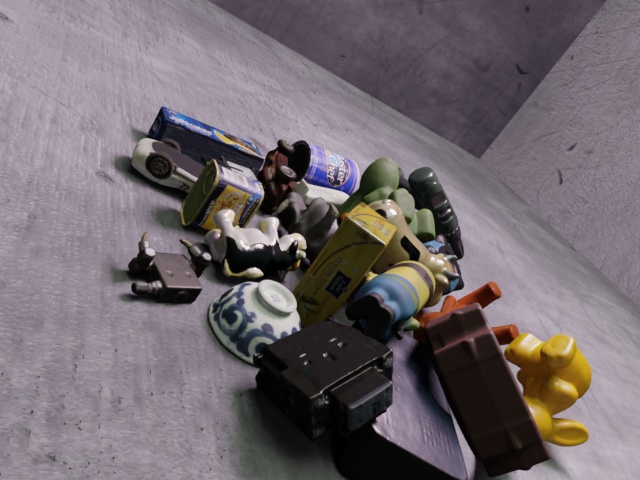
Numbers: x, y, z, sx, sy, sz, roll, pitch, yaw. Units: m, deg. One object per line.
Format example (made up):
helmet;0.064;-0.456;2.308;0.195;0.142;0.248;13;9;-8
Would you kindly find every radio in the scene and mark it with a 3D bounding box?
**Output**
radio;0.086;0.197;0.652;0.131;0.073;0.230;29;22;-13

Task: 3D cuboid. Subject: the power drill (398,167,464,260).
power drill;0.224;-0.071;1.207;0.231;0.086;0.207;61;-8;-35

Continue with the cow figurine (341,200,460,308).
cow figurine;0.129;0.023;0.828;0.194;0.127;0.085;55;24;-18

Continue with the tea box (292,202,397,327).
tea box;0.028;0.039;0.750;0.068;0.169;0.098;36;24;5

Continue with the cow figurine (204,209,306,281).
cow figurine;-0.077;0.019;0.775;0.167;0.068;0.098;10;39;-40

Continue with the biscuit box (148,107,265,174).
biscuit box;-0.204;-0.170;0.977;0.202;0.062;0.059;18;27;-37

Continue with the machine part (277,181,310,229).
machine part;0.000;-0.046;1.028;0.179;0.056;0.179;28;25;-14

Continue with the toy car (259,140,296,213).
toy car;-0.087;-0.124;1.019;0.053;0.089;0.202;30;24;-18

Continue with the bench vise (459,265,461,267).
bench vise;0.174;0.002;1.112;0.240;0.129;0.224;51;9;-16

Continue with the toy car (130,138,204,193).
toy car;-0.198;-0.095;0.848;0.201;0.056;0.074;30;24;-20

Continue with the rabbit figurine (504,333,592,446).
rabbit figurine;0.341;0.251;0.840;0.173;0.122;0.162;-43;112;-30

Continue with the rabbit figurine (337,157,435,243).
rabbit figurine;0.112;-0.060;0.951;0.121;0.159;0.170;22;48;-36

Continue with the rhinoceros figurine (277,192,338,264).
rhinoceros figurine;-0.002;-0.003;0.884;0.073;0.112;0.190;28;31;-58

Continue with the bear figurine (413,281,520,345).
bear figurine;0.237;0.143;0.896;0.195;0.132;0.120;9;58;-59

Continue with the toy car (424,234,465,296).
toy car;0.187;0.060;0.962;0.161;0.103;0.109;-19;86;-61

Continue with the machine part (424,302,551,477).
machine part;0.214;0.189;0.711;0.201;0.087;0.201;68;11;11

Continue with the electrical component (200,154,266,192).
electrical component;-0.159;-0.106;0.933;0.119;0.047;0.075;11;33;-44

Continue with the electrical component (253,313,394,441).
electrical component;0.011;0.142;0.563;0.115;0.058;0.134;-24;32;-33

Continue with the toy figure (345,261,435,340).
toy figure;0.097;0.077;0.693;0.180;0.089;0.082;-13;88;-68

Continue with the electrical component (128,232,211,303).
electrical component;-0.177;0.033;0.637;0.102;0.045;0.078;13;30;-42
